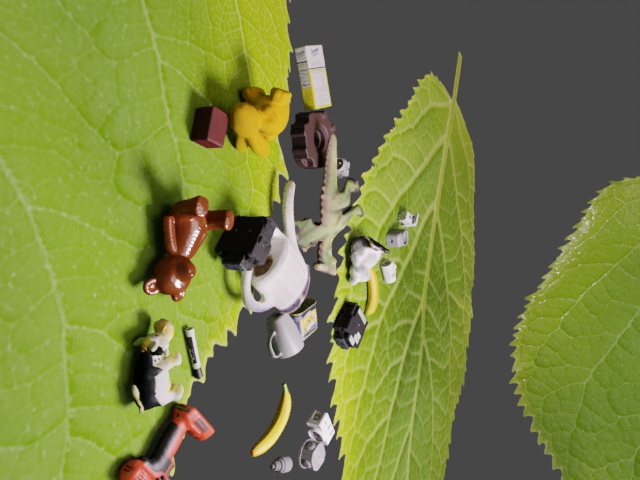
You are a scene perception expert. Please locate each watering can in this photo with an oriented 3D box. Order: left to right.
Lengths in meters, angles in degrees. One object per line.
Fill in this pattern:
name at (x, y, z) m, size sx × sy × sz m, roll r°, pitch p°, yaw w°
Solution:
watering can at (-0.094, 0.038, 1.314) m, size 0.220 × 0.104 × 0.355 m, roll 56°, pitch 46°, yaw -44°

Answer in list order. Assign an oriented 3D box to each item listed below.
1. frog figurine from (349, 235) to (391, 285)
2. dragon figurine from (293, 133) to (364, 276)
frog figurine at (0.140, 0.070, 1.721) m, size 0.158 × 0.124 × 0.137 m, roll -54°, pitch 160°, yaw 13°
dragon figurine at (0.004, -0.074, 1.466) m, size 0.247 × 0.122 × 0.401 m, roll -45°, pitch 133°, yaw -36°
